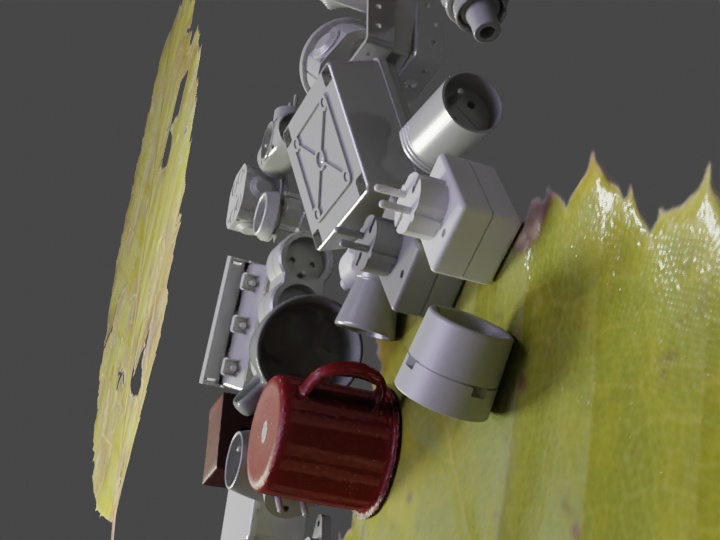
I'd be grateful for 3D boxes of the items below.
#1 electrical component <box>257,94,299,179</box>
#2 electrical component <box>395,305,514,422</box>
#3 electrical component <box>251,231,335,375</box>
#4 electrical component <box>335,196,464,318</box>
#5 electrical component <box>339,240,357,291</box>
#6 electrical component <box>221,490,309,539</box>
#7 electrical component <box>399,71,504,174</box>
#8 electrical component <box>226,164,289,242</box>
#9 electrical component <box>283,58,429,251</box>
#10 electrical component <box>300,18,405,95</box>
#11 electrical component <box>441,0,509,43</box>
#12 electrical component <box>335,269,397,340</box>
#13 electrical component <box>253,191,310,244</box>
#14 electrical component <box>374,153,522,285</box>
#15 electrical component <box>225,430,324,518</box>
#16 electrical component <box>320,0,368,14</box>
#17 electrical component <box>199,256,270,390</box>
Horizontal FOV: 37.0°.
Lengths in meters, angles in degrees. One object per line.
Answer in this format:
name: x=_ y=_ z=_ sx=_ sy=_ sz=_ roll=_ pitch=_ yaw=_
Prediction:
electrical component: x=-0.075 y=-0.146 z=1.127 sx=0.077 sy=0.044 sz=0.079 roll=139 pitch=141 yaw=-61
electrical component: x=0.053 y=0.050 z=0.589 sx=0.055 sy=0.055 sz=0.047 roll=-133 pitch=62 yaw=-69
electrical component: x=-0.065 y=0.040 z=0.950 sx=0.074 sy=0.052 sz=0.138 roll=147 pitch=134 yaw=-65
electrical component: x=0.020 y=-0.013 z=0.696 sx=0.083 sy=0.076 sz=0.047 roll=-110 pitch=38 yaw=-60
electrical component: x=0.000 y=0.000 z=0.815 sx=0.061 sy=0.035 sz=0.035 roll=132 pitch=147 yaw=-60
electrical component: x=-0.074 y=0.181 z=0.881 sx=0.100 sy=0.048 sz=0.099 roll=143 pitch=137 yaw=-63
electrical component: x=0.055 y=-0.091 z=0.700 sx=0.081 sy=0.043 sz=0.043 roll=138 pitch=141 yaw=-60
electrical component: x=-0.112 y=-0.074 z=1.176 sx=0.080 sy=0.051 sz=0.080 roll=-166 pitch=90 yaw=-72
electrical component: x=-0.005 y=-0.084 z=0.803 sx=0.108 sy=0.056 sz=0.108 roll=-47 pitch=55 yaw=57
electrical component: x=-0.005 y=-0.163 z=0.878 sx=0.051 sy=0.080 sz=0.080 roll=-131 pitch=56 yaw=-62
electrical component: x=0.076 y=-0.174 z=0.699 sx=0.048 sy=0.048 sz=0.062 roll=122 pitch=147 yaw=-45
electrical component: x=0.012 y=0.013 z=0.761 sx=0.044 sy=0.044 sz=0.065 roll=171 pitch=116 yaw=-71
electrical component: x=-0.069 y=-0.047 z=1.021 sx=0.048 sy=0.055 sz=0.066 roll=-104 pitch=32 yaw=-55
electrical component: x=0.045 y=-0.035 z=0.635 sx=0.065 sy=0.077 sz=0.047 roll=-104 pitch=32 yaw=-55
electrical component: x=-0.055 y=0.157 z=0.797 sx=0.079 sy=0.077 sz=0.043 roll=-118 pitch=45 yaw=-63
electrical component: x=-0.011 y=-0.279 z=0.950 sx=0.048 sy=0.100 sz=0.099 roll=-88 pitch=17 yaw=-70
electrical component: x=-0.098 y=0.055 z=1.017 sx=0.063 sy=0.079 sz=0.121 roll=7 pitch=84 yaw=50
